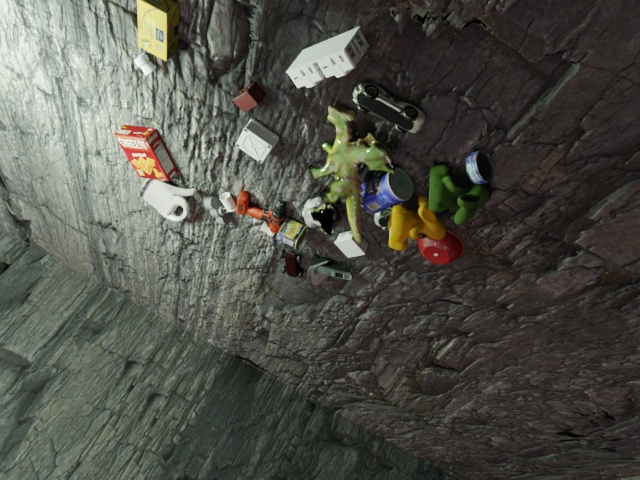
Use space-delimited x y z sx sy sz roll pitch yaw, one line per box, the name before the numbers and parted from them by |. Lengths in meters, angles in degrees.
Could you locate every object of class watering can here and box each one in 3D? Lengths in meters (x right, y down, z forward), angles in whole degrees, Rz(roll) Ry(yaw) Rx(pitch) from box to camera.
watering can | -0.618 -0.186 2.093 0.223 0.106 0.342 37 146 -10

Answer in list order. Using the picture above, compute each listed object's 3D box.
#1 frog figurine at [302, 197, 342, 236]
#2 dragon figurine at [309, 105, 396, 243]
frog figurine | 0.005 -0.090 1.793 0.137 0.122 0.160 27 -177 -11
dragon figurine | 0.110 -0.195 1.485 0.240 0.124 0.407 -18 104 44
